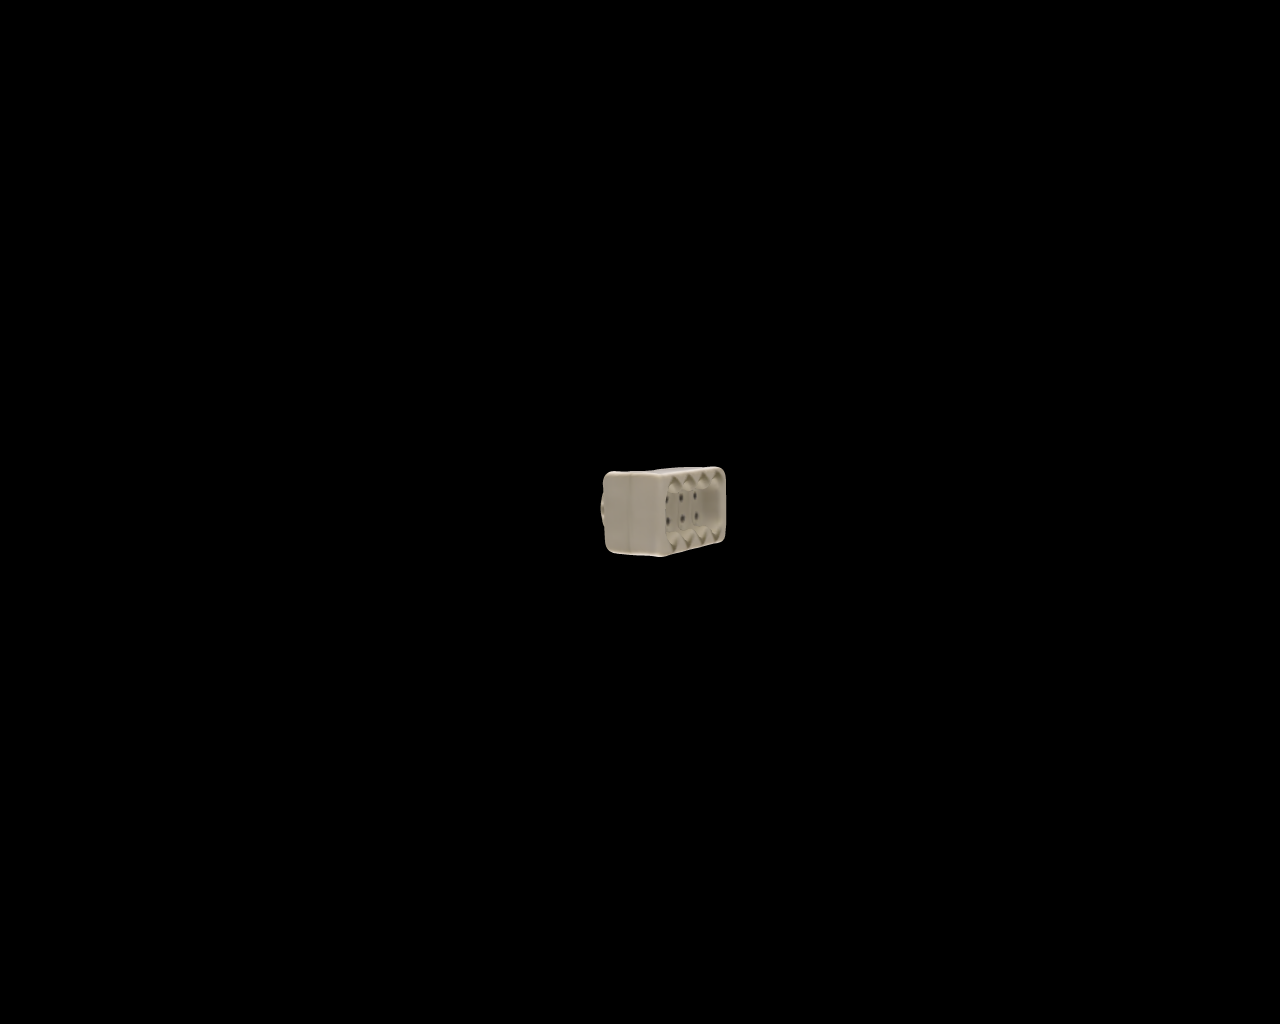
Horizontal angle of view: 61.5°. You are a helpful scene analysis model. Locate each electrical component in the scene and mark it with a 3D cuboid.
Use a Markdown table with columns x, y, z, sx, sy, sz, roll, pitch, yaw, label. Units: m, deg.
| x | y | z | sx | sy | sz | roll | pitch | yaw | label |
| --- | --- | --- | --- | --- | --- | --- | --- | --- | --- |
| 0.001 | -0.003 | 0.650 | 0.076 | 0.047 | 0.083 | 3 | 6 | 32 | electrical component |
